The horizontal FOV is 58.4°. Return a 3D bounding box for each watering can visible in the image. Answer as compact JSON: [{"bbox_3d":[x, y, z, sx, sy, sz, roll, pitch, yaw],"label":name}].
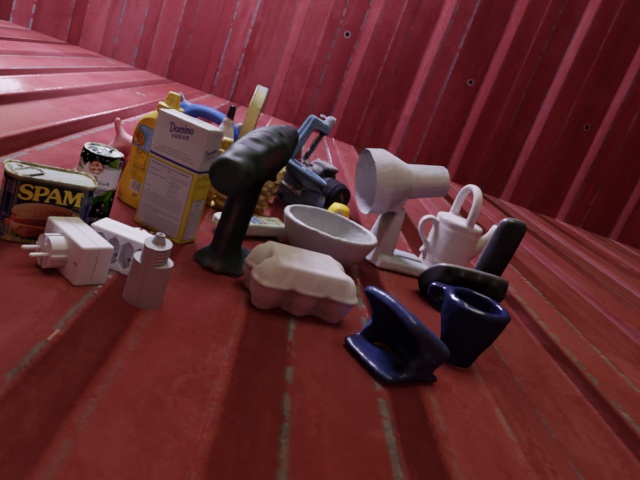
[{"bbox_3d":[0.294,-0.022,1.202,0.173,0.194,0.100,9,19,-35],"label":"watering can"}]

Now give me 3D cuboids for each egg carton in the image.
[{"bbox_3d":[-0.027,0.056,0.766,0.151,0.069,0.107,14,17,-22],"label":"egg carton"}]

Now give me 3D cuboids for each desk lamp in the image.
[{"bbox_3d":[0.147,-0.055,1.092,0.204,0.213,0.117,14,17,-21],"label":"desk lamp"}]

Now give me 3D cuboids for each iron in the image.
[{"bbox_3d":[-0.249,-0.239,1.342,0.258,0.141,0.119,23,16,8],"label":"iron"}]

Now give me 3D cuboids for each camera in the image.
[{"bbox_3d":[0.002,-0.135,1.385,0.144,0.101,0.136,5,22,-43],"label":"camera"}]

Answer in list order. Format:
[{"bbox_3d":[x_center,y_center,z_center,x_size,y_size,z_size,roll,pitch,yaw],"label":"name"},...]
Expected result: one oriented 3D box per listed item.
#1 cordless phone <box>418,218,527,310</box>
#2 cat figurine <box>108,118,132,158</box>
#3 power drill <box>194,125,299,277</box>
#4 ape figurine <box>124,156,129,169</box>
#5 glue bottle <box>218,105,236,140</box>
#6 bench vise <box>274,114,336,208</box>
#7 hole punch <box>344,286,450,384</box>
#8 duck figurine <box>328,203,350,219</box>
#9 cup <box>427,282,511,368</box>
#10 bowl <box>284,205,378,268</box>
[{"bbox_3d":[0.266,0.036,0.989,0.148,0.185,0.094,14,17,-21],"label":"cordless phone"},{"bbox_3d":[-0.345,-0.196,1.119,0.128,0.118,0.067,18,16,-10],"label":"cat figurine"},{"bbox_3d":[-0.102,-0.063,0.812,0.075,0.208,0.230,22,16,7],"label":"power drill"},{"bbox_3d":[-0.316,-0.152,1.056,0.076,0.092,0.078,27,17,22],"label":"ape figurine"},{"bbox_3d":[-0.207,-0.200,1.203,0.077,0.173,0.037,33,20,37],"label":"glue bottle"},{"bbox_3d":[-0.058,-0.170,1.206,0.208,0.220,0.121,9,20,-37],"label":"bench vise"},{"bbox_3d":[0.100,0.112,0.698,0.101,0.091,0.108,8,20,-38],"label":"hole punch"},{"bbox_3d":[0.025,-0.030,1.091,0.078,0.086,0.104,6,21,-42],"label":"duck figurine"},{"bbox_3d":[0.187,0.118,0.783,0.117,0.095,0.092,29,18,28],"label":"cup"},{"bbox_3d":[0.009,0.003,0.978,0.167,0.075,0.167,19,16,-5],"label":"bowl"}]
